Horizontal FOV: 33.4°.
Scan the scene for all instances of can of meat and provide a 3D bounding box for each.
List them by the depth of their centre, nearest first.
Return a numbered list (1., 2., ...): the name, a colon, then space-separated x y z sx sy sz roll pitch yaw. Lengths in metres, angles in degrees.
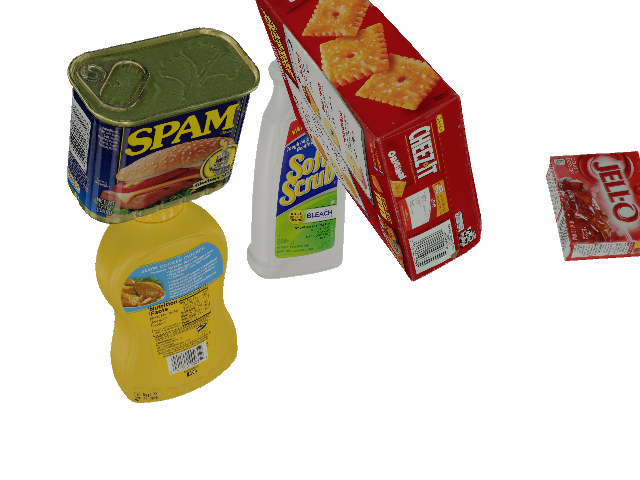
1. can of meat: -0.092 -0.063 0.602 0.101 0.057 0.084 -20 -32 -30

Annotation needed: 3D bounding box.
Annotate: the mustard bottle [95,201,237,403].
1. mustard bottle: -0.113 0.027 0.775 0.096 0.192 0.058 -20 41 -23

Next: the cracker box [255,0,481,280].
1. cracker box: 0.035 -0.100 0.805 0.072 0.214 0.164 -28 -39 -6

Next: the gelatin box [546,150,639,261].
1. gelatin box: 0.224 -0.029 0.848 0.073 0.089 0.030 -3 -35 0

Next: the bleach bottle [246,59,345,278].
1. bleach bottle: -0.025 -0.089 1.066 0.102 0.251 0.068 -8 28 -16
